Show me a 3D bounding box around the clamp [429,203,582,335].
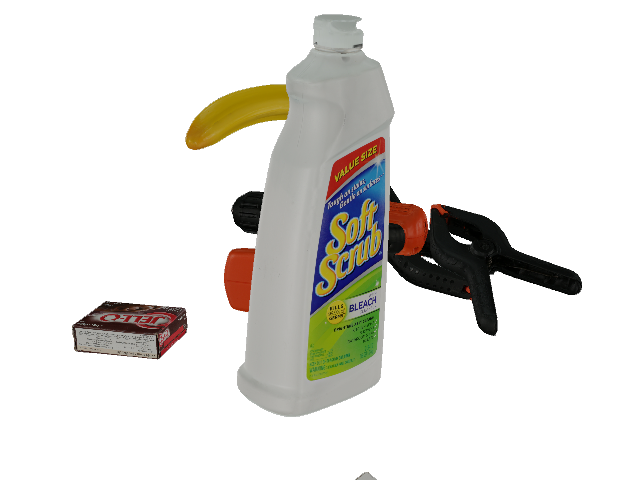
[{"bbox_3d":[0.174,0.019,1.063,0.120,0.039,0.171,-12,46,-23],"label":"clamp"}]

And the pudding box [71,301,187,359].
[{"bbox_3d":[-0.230,0.108,1.295,0.114,0.039,0.090,2,15,15],"label":"pudding box"}]

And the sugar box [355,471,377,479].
[{"bbox_3d":[0.084,0.258,0.807,0.048,0.093,0.176,-33,37,-28],"label":"sugar box"}]

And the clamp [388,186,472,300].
[{"bbox_3d":[0.093,0.007,1.258,0.210,0.036,0.164,38,42,26],"label":"clamp"}]

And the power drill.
[{"bbox_3d":[-0.014,0.003,0.913,0.185,0.057,0.187,5,23,17],"label":"power drill"}]

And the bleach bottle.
[{"bbox_3d":[-0.001,-0.018,0.693,0.102,0.251,0.068,-14,25,-40],"label":"bleach bottle"}]

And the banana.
[{"bbox_3d":[-0.057,-0.130,1.098,0.197,0.037,0.070,-9,48,-31],"label":"banana"}]
